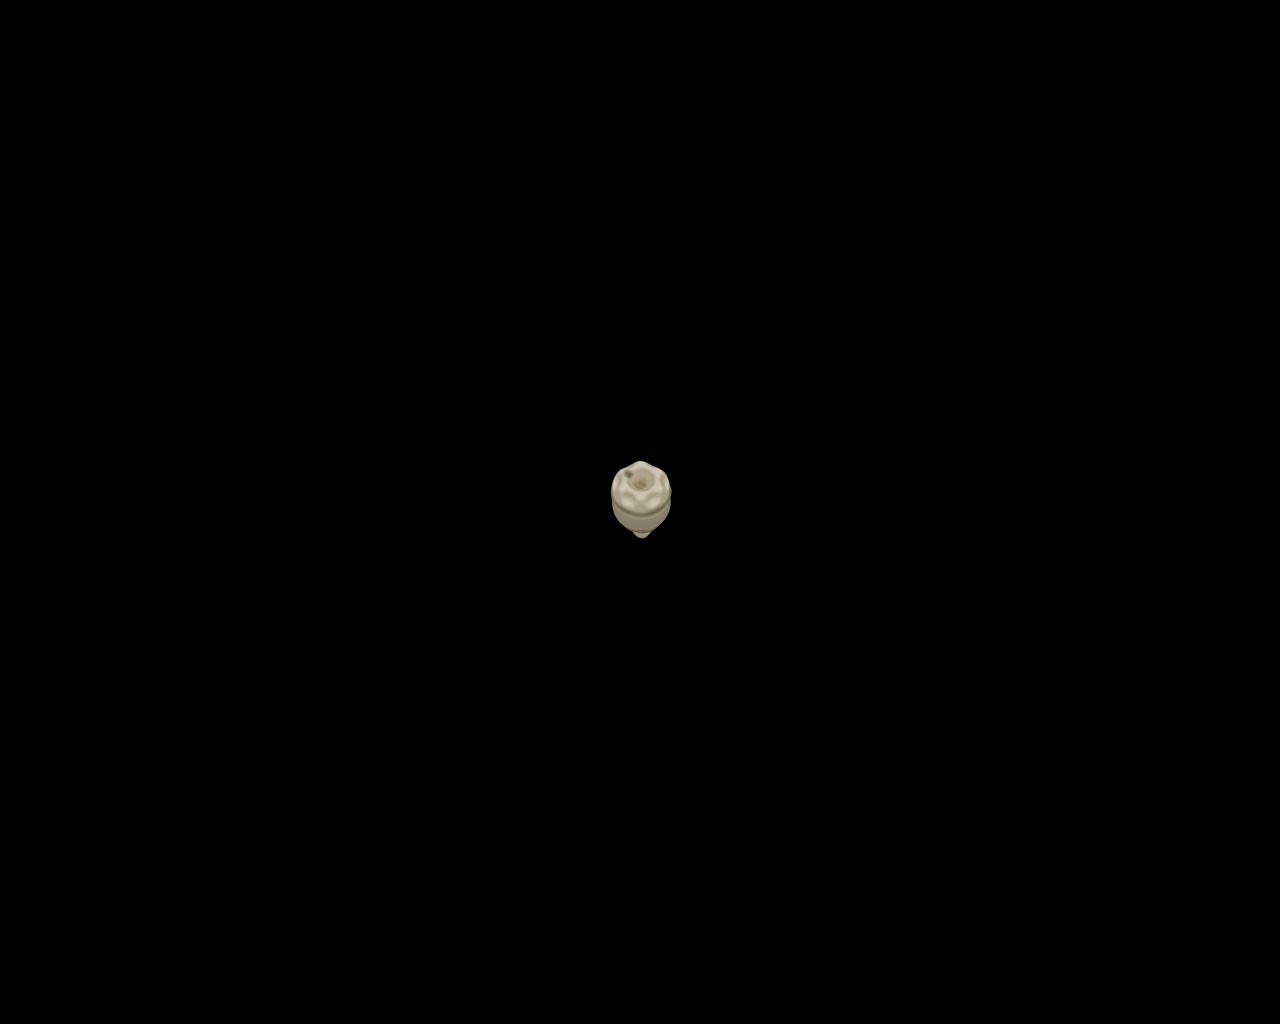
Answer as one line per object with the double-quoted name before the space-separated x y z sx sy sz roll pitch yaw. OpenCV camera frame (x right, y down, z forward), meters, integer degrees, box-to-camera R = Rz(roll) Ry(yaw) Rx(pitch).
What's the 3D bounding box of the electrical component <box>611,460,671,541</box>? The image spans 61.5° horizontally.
"electrical component" 0.001 -0.003 0.650 0.035 0.035 0.061 0 -33 0
